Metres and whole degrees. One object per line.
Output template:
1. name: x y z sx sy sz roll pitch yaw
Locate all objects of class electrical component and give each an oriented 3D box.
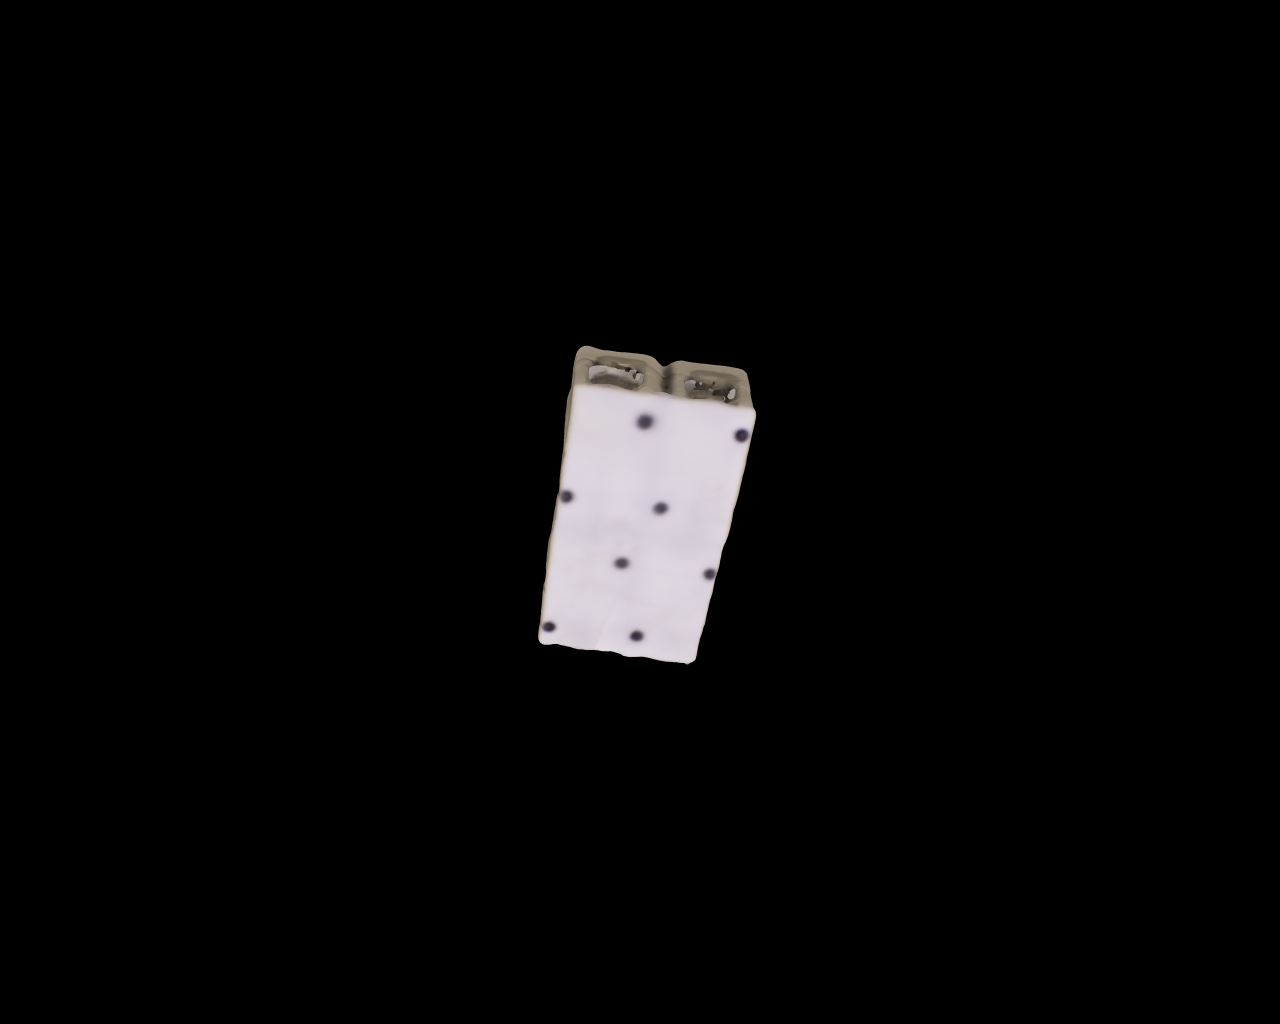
1. electrical component: 0.001 -0.003 0.650 0.105 0.186 0.060 7 32 -5
